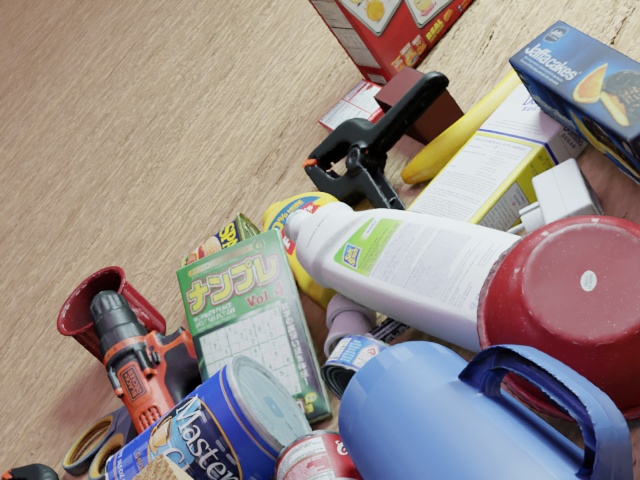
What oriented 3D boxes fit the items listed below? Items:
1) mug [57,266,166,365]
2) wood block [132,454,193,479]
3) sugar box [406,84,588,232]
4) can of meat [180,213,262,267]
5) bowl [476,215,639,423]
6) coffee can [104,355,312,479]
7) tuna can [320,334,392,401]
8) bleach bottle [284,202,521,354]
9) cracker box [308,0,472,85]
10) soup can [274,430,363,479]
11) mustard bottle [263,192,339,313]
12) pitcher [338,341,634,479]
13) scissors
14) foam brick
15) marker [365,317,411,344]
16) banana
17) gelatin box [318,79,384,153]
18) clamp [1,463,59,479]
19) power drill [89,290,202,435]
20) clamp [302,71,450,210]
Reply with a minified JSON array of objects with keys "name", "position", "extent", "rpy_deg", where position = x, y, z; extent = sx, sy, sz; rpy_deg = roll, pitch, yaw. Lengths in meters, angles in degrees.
[{"name":"mug","position":[-0.210,0.088,1.129],"extent":[0.117,0.081,0.093],"rpy_deg":[-2,48,45]},{"name":"wood block","position":[-0.052,0.238,0.657],"extent":[0.090,0.206,0.091],"rpy_deg":[-44,32,-7]},{"name":"sugar box","position":[0.163,-0.062,0.956],"extent":[0.176,0.048,0.093],"rpy_deg":[-45,32,-14]},{"name":"can of meat","position":[-0.094,0.032,1.101],"extent":[0.084,0.057,0.102],"rpy_deg":[-37,32,11]},{"name":"bowl","position":[0.186,0.041,0.729],"extent":[0.162,0.055,0.162],"rpy_deg":[-6,59,11]},{"name":"coffee can","position":[-0.088,0.175,0.863],"extent":[0.140,0.102,0.103],"rpy_deg":[-39,31,11]},{"name":"tuna can","position":[0.045,0.111,0.828],"extent":[0.086,0.086,0.033],"rpy_deg":[5,51,49]},{"name":"bleach bottle","position":[0.073,0.015,0.879],"extent":[0.251,0.068,0.102],"rpy_deg":[21,67,39]},{"name":"cracker box","position":[0.064,-0.306,1.201],"extent":[0.164,0.213,0.072],"rpy_deg":[-50,33,-15]},{"name":"soup can","position":[0.009,0.197,0.776],"extent":[0.068,0.068,0.102],"rpy_deg":[-36,33,7]},{"name":"mustard bottle","position":[-0.007,0.001,1.045],"extent":[0.096,0.058,0.192],"rpy_deg":[-52,32,-4]},{"name":"pitcher","position":[0.104,0.149,0.673],"extent":[0.149,0.145,0.243],"rpy_deg":[-38,29,-4]},{"name":"scissors","position":[-0.173,0.167,1.056],"extent":[0.201,0.016,0.096],"rpy_deg":[-43,33,-3]},{"name":"foam brick","position":[0.102,-0.140,1.109],"extent":[0.051,0.053,0.078],"rpy_deg":[-43,32,-4]},{"name":"marker","position":[0.059,0.075,0.892],"extent":[0.121,0.020,0.020],"rpy_deg":[-34,28,-20]},{"name":"banana","position":[0.162,-0.121,1.042],"extent":[0.197,0.037,0.070],"rpy_deg":[-43,9,-8]},{"name":"gelatin box","position":[0.048,-0.137,1.185],"extent":[0.073,0.030,0.089],"rpy_deg":[-45,32,-4]},{"name":"clamp","position":[-0.267,0.256,1.022],"extent":[0.120,0.039,0.172],"rpy_deg":[-42,31,-4]},{"name":"power drill","position":[-0.121,0.084,1.013],"extent":[0.188,0.057,0.184],"rpy_deg":[-36,60,8]},{"name":"clamp","position":[0.048,-0.070,1.069],"extent":[0.210,0.036,0.164],"rpy_deg":[-10,68,55]}]
